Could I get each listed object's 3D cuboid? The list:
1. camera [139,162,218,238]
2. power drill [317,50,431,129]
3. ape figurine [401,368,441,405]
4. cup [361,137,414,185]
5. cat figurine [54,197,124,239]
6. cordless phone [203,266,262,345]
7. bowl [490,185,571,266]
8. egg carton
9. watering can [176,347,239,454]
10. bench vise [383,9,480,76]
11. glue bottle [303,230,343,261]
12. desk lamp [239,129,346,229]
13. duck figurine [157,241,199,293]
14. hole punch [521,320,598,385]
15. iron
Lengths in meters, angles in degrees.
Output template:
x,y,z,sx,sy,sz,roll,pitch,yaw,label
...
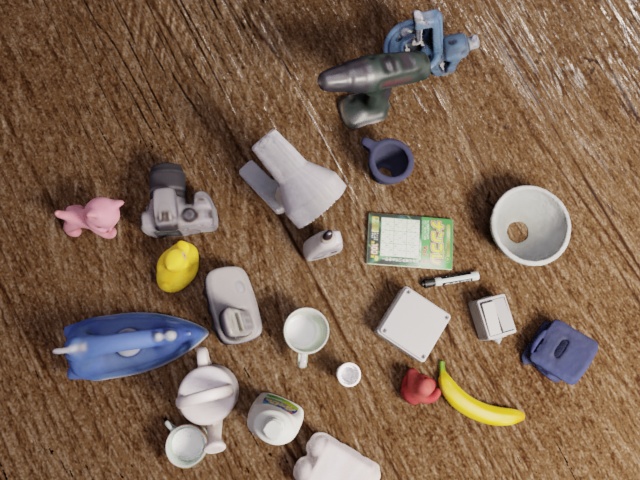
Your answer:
x,y,z,sx,sy,sz,roll,pitch,yaw,label
-0.275,-0.081,1.103,0.143,0.100,0.137,-6,80,-7,camera
0.096,-0.297,1.126,0.230,0.208,0.075,-19,81,-9,power drill
0.193,0.279,1.086,0.076,0.092,0.078,-28,83,-10,ape figurine
0.125,-0.156,1.161,0.118,0.095,0.092,38,78,2,cup
-0.428,-0.046,1.073,0.128,0.117,0.067,1,79,-5,cat figurine
-0.162,0.115,1.034,0.094,0.185,0.147,-19,82,-9,cordless phone
0.419,-0.024,1.175,0.167,0.074,0.167,1,79,-5,bowl
0.031,0.430,1.053,0.150,0.069,0.107,30,78,0,egg carton
-0.192,0.277,0.996,0.101,0.194,0.173,-32,84,-10,watering can
0.223,-0.412,1.155,0.207,0.219,0.121,-27,83,-10,bench vise
0.010,0.004,1.079,0.078,0.173,0.037,-14,81,-8,glue bottle
-0.059,-0.113,1.073,0.203,0.213,0.118,45,79,4,desk lamp
-0.274,0.047,1.087,0.077,0.086,0.105,25,78,0,duck figurine
0.469,0.220,1.126,0.101,0.091,0.109,38,78,2,hole punch
-0.335,0.182,1.027,0.258,0.141,0.118,-9,80,-7,iron
